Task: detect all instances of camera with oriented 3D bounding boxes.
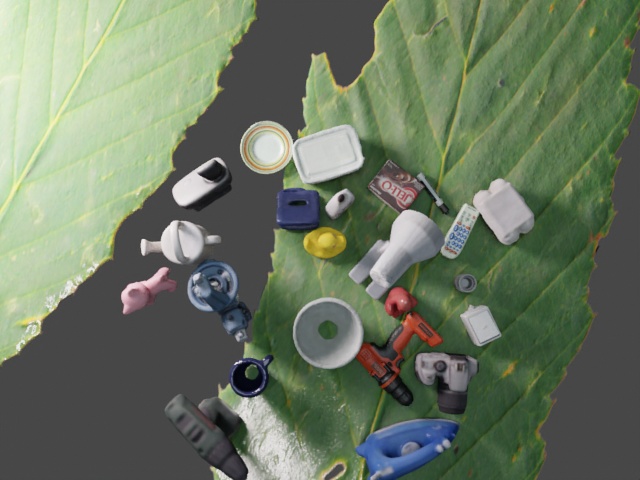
[{"bbox_3d":[0.299,0.339,1.351,0.143,0.101,0.137,3,86,0],"label":"camera"}]

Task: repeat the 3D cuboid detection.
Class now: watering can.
[{"bbox_3d":[-0.320,0.010,1.319,0.173,0.194,0.101,-29,87,-2],"label":"watering can"}]

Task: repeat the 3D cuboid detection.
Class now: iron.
[{"bbox_3d":[0.218,0.488,1.320,0.258,0.141,0.119,-22,87,-2],"label":"iron"}]

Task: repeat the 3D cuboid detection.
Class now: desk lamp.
[{"bbox_3d":[0.174,0.040,1.312,0.118,0.213,0.203,41,87,2],"label":"desk lamp"}]

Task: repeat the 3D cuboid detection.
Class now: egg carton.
[{"bbox_3d":[0.448,-0.070,1.394,0.107,0.069,0.150,-36,87,-2],"label":"egg carton"}]

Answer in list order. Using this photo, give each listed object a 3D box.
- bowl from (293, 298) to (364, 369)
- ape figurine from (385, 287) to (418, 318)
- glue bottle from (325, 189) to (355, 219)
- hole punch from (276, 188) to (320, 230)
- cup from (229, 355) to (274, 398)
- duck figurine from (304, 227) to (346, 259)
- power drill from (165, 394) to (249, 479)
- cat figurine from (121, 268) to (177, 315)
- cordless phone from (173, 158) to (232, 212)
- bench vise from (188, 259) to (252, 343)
[{"bbox_3d":[0.020,0.220,1.369,0.167,0.074,0.167,0,86,0],"label":"bowl"},{"bbox_3d":[0.196,0.151,1.366,0.078,0.092,0.076,-1,86,0],"label":"ape figurine"},{"bbox_3d":[0.048,-0.090,1.339,0.078,0.173,0.037,-43,87,-3],"label":"glue bottle"},{"bbox_3d":[-0.054,-0.077,1.378,0.108,0.091,0.101,-2,86,0],"label":"hole punch"},{"bbox_3d":[-0.154,0.309,1.351,0.118,0.095,0.091,-44,87,-3],"label":"cup"},{"bbox_3d":[0.013,0.005,1.376,0.104,0.086,0.077,-1,86,0],"label":"duck figurine"},{"bbox_3d":[-0.239,0.430,1.286,0.229,0.208,0.075,40,87,2],"label":"power drill"},{"bbox_3d":[-0.411,0.120,1.349,0.128,0.117,0.067,-35,87,-2],"label":"cat figurine"},{"bbox_3d":[-0.283,-0.139,1.333,0.147,0.185,0.094,-38,87,-2],"label":"cordless phone"},{"bbox_3d":[-0.218,0.130,1.299,0.207,0.219,0.121,42,87,2],"label":"bench vise"}]
